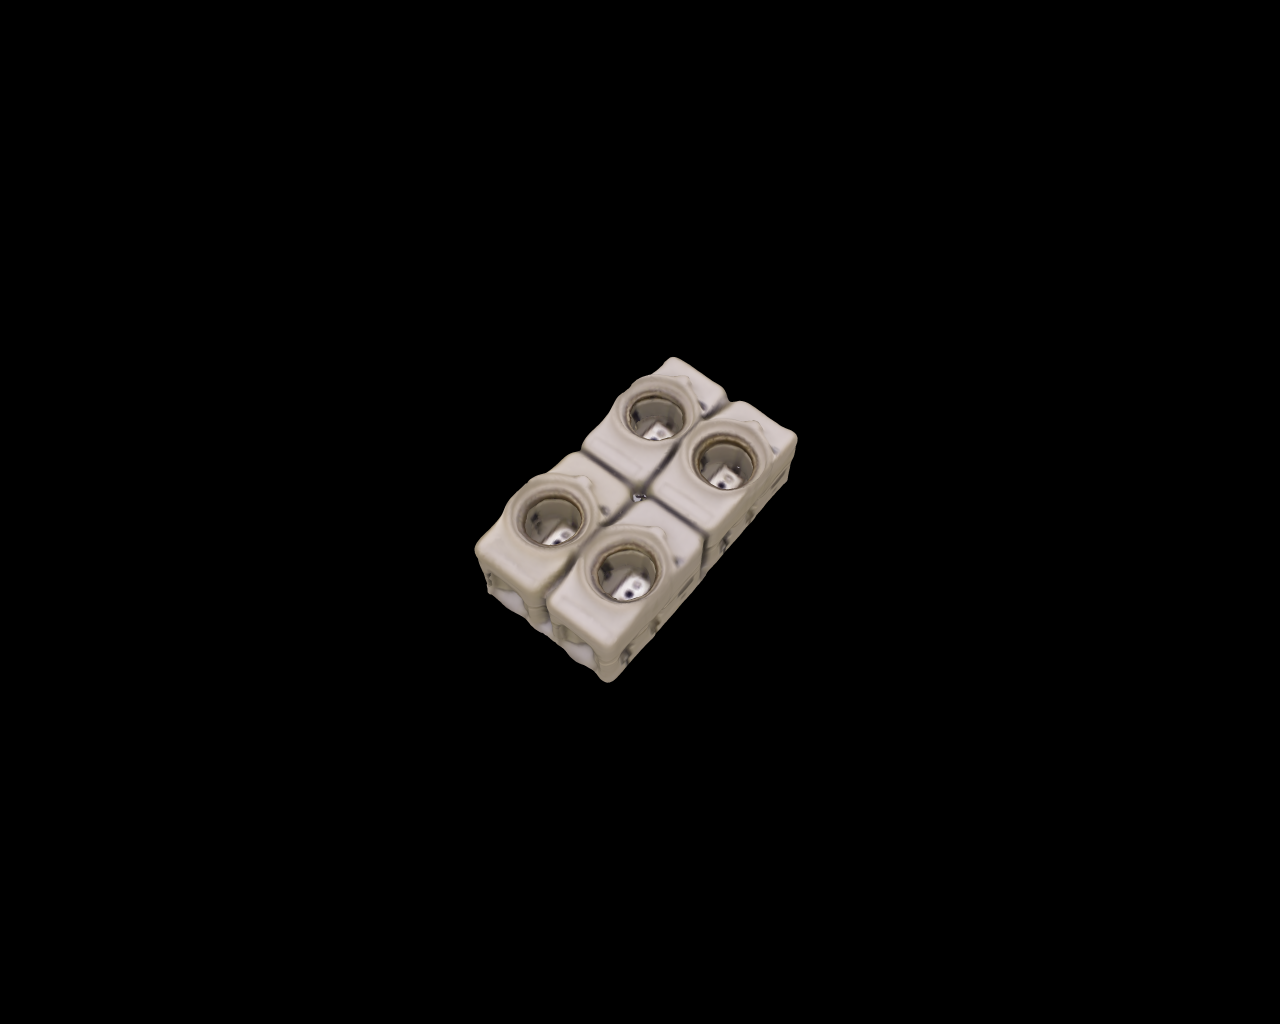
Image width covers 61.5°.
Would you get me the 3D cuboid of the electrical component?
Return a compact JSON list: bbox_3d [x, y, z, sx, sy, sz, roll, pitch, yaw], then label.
[{"bbox_3d":[0.001,-0.003,0.650,0.105,0.186,0.060,36,-24,18],"label":"electrical component"}]
